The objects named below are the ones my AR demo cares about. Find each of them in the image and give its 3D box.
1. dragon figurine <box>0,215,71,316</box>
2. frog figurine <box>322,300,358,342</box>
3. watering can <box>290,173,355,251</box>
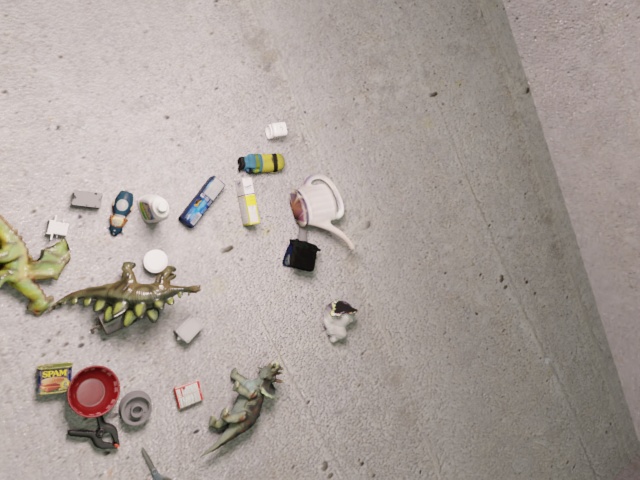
[{"bbox_3d":[-0.911,0.043,1.601,0.243,0.122,0.408,-4,98,-34],"label":"dragon figurine"},{"bbox_3d":[0.075,0.331,2.100,0.138,0.124,0.156,-17,132,-34],"label":"frog figurine"},{"bbox_3d":[0.006,-0.103,2.053,0.226,0.102,0.351,-13,76,-27],"label":"watering can"}]
